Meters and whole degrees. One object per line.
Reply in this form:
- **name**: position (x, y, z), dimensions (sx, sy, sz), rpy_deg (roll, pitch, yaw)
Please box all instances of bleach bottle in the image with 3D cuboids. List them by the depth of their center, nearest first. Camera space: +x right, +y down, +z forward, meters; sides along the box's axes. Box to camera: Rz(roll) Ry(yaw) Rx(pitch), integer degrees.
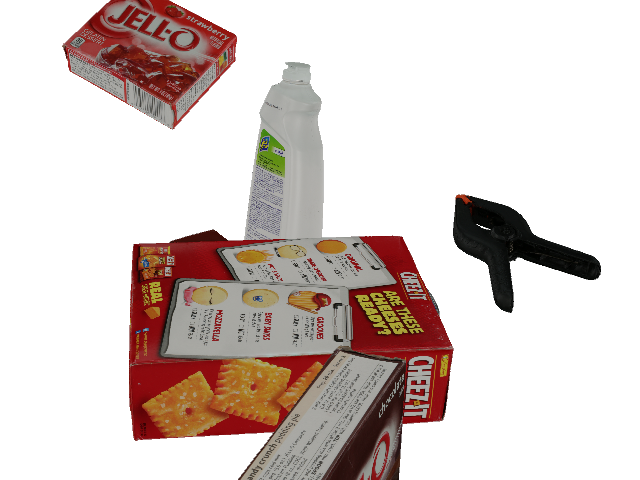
- **bleach bottle**: position (-0.033, -0.072, 1.200), dimensions (0.067, 0.251, 0.103), rpy_deg (-9, 23, -40)

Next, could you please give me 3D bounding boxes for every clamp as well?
- **clamp**: position (0.199, 0.005, 1.084), dimensions (0.120, 0.039, 0.171), rpy_deg (-8, 40, -20)

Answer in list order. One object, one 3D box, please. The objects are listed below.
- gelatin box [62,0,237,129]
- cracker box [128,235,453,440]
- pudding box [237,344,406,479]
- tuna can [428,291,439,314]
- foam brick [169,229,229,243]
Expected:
- **gelatin box**: position (-0.112, -0.124, 0.703), dimensions (0.089, 0.073, 0.030), rpy_deg (30, -30, 13)
- **cracker box**: position (-0.029, 0.066, 0.772), dimensions (0.213, 0.072, 0.164), rpy_deg (-2, 29, -8)
- **pudding box**: position (0.002, 0.113, 0.468), dimensions (0.039, 0.090, 0.113), rpy_deg (12, 31, 18)
- **tuna can**: position (0.101, 0.076, 1.285), dimensions (0.033, 0.086, 0.086), rpy_deg (-38, 17, -22)
- **foam brick**: position (-0.099, 0.032, 0.986), dimensions (0.052, 0.051, 0.078), rpy_deg (-15, 34, -36)
